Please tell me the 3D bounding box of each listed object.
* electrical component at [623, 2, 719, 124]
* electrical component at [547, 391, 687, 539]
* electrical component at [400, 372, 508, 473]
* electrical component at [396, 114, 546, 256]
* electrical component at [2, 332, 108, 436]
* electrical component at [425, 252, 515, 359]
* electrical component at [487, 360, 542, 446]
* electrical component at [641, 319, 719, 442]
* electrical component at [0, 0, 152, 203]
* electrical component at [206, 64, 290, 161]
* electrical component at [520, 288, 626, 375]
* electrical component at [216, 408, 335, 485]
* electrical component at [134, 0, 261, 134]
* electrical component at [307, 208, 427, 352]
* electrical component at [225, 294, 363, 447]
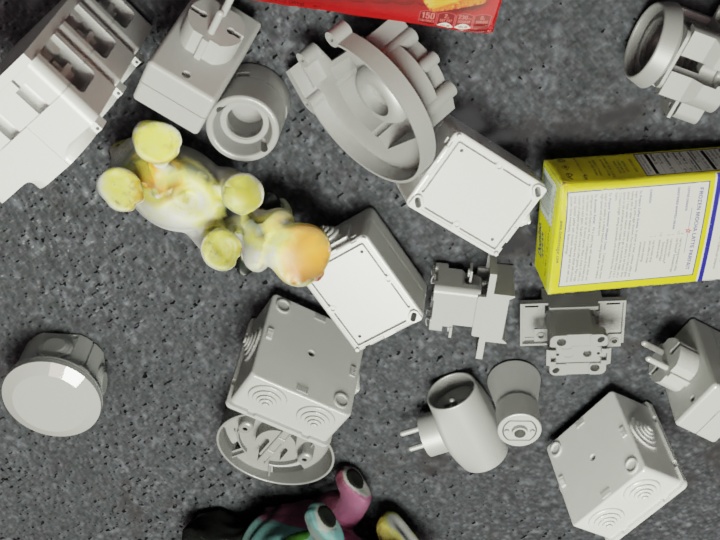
[{"bbox_3d":[0.209,-0.140,0.699,0.057,0.058,0.078,17,123,-12],"label":"electrical component"},{"bbox_3d":[0.206,0.160,0.881,0.048,0.099,0.099,24,123,-28],"label":"electrical component"},{"bbox_3d":[0.074,0.133,0.900,0.079,0.044,0.077,-19,121,15],"label":"electrical component"},{"bbox_3d":[0.080,-0.059,0.757,0.096,0.061,0.061,29,108,-22],"label":"electrical component"},{"bbox_3d":[-0.249,0.094,0.887,0.080,0.051,0.080,1,125,2],"label":"electrical component"},{"bbox_3d":[0.084,0.023,0.827,0.064,0.042,0.081,6,124,1],"label":"electrical component"},{"bbox_3d":[0.127,0.110,0.869,0.044,0.065,0.044,1,125,2],"label":"electrical component"},{"bbox_3d":[0.250,0.077,0.829,0.076,0.083,0.047,26,122,-14],"label":"electrical component"},{"bbox_3d":[-0.192,-0.117,0.679,0.089,0.150,0.062,-35,115,24],"label":"electrical component"},{"bbox_3d":[-0.078,-0.107,0.742,0.055,0.047,0.055,1,125,2],"label":"electrical component"},{"bbox_3d":[0.164,0.047,0.826,0.081,0.063,0.042,-3,123,5],"label":"electrical component"},{"bbox_3d":[-0.069,0.137,0.900,0.099,0.064,0.099,1,124,2],"label":"electrical component"},{"bbox_3d":[-0.097,-0.145,0.681,0.047,0.083,0.075,30,142,-10],"label":"electrical component"},{"bbox_3d":[0.000,0.000,0.808,0.062,0.061,0.096,-28,111,20],"label":"electrical component"},{"bbox_3d":[-0.047,0.076,0.837,0.100,0.099,0.048,25,135,-14],"label":"electrical component"}]
